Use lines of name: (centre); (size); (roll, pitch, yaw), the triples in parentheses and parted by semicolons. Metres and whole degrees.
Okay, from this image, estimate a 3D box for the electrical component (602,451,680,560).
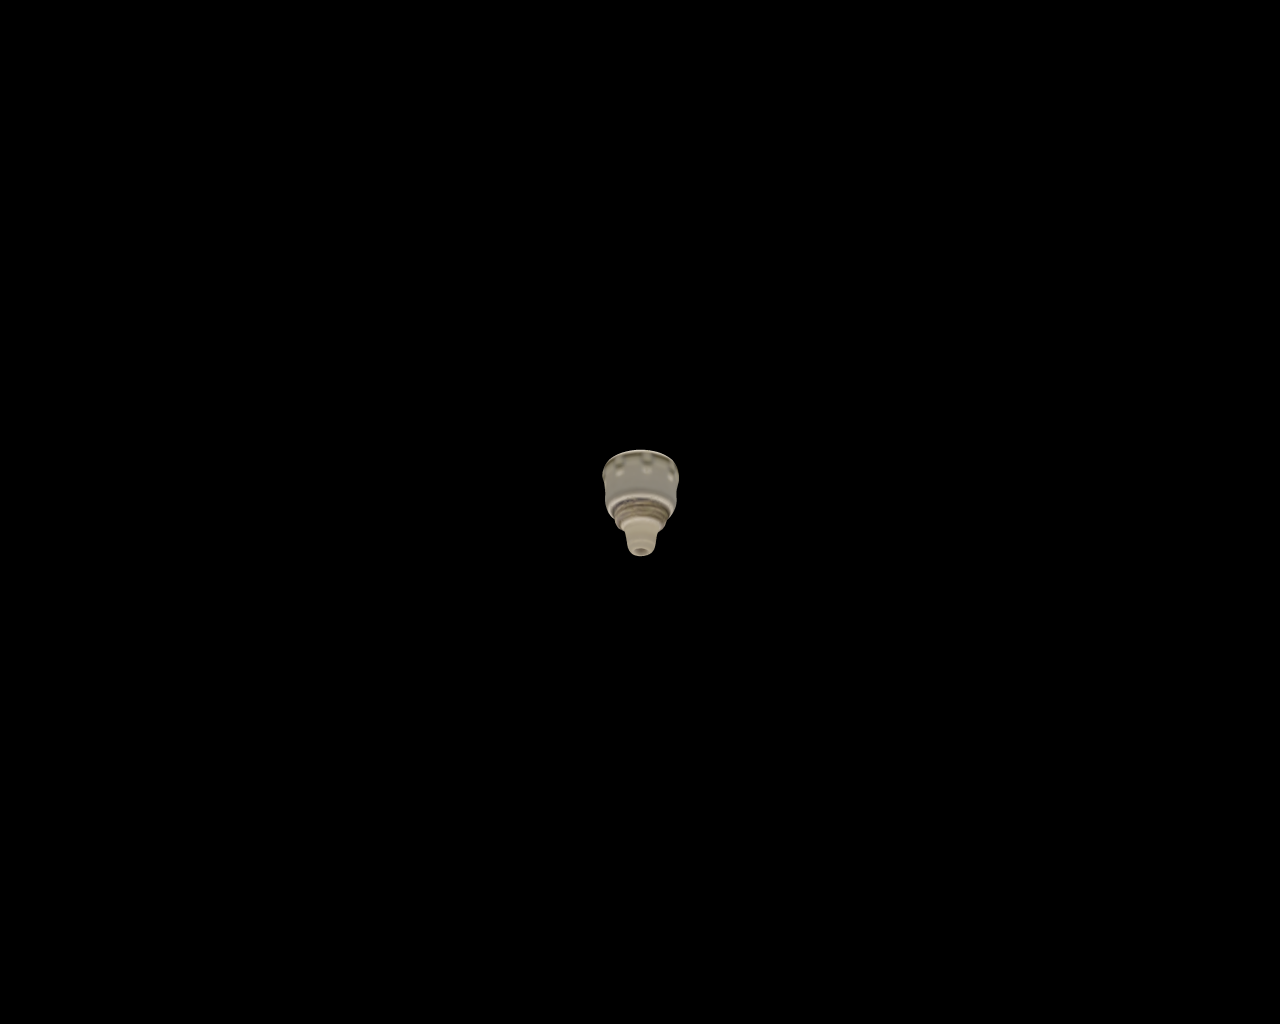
electrical component: (0.001, -0.003, 0.650); (0.048, 0.062, 0.048); (0, -28, 0)
